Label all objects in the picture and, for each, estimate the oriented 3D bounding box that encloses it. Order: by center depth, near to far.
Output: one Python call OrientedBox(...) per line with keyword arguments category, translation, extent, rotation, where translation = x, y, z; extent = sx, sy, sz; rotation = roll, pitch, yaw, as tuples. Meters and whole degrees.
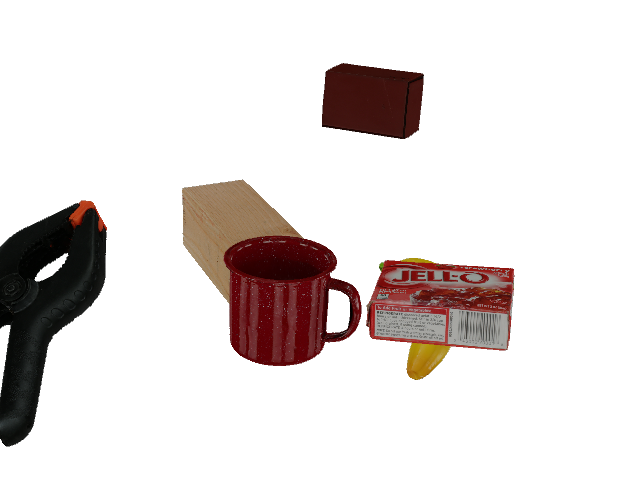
OrientedBox(category="clamp", translation=(-0.202, 0.043, 0.680), extent=(0.120, 0.171, 0.039), rotation=(15, -36, 14))
OrientedBox(category="gelatin box", translation=(0.079, 0.040, 0.690), extent=(0.089, 0.030, 0.073), rotation=(4, 20, 11))
OrientedBox(category="mug", translation=(-0.023, 0.053, 0.884), extent=(0.117, 0.081, 0.093), rotation=(8, 24, 13))
OrientedBox(category="foam brick", translation=(0.046, -0.123, 0.937), extent=(0.078, 0.051, 0.053), rotation=(11, 19, 18))
OrientedBox(category="banana", translation=(0.107, 0.069, 1.078), extent=(0.070, 0.037, 0.198), rotation=(-30, 28, 12))
OrientedBox(category="wood block", translation=(-0.102, 0.003, 1.359), extent=(0.090, 0.090, 0.206), rotation=(-9, 26, -23))
